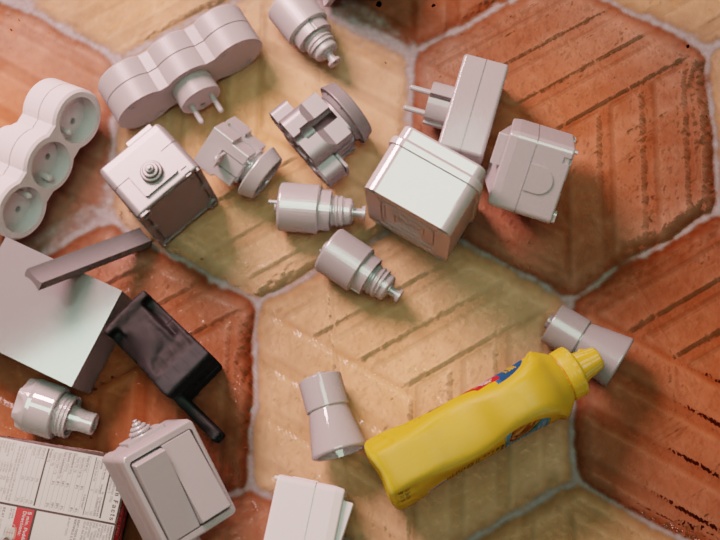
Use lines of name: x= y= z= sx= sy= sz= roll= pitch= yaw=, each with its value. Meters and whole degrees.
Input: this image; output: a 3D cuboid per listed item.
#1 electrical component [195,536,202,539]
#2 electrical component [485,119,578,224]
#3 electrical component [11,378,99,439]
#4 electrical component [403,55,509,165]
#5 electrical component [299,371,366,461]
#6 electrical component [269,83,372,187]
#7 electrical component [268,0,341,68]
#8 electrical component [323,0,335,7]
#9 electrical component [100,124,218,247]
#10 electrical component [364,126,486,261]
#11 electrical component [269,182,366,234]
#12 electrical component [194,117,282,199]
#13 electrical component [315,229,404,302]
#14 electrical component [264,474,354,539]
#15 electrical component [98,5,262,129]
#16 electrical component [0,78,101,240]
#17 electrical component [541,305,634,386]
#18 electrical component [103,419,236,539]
electrical component: x=-0.129 y=0.231 z=0.818 sx=0.040 sy=0.040 sz=0.046 roll=-31 pitch=84 yaw=-6
electrical component: x=0.135 y=-0.083 z=0.862 sx=0.061 sy=0.096 sz=0.061 roll=18 pitch=107 yaw=5
electrical component: x=-0.238 y=0.112 z=0.845 sx=0.062 sy=0.043 sz=0.043 roll=17 pitch=78 yaw=4
electrical component: x=0.075 y=-0.134 z=0.894 sx=0.076 sy=0.047 sz=0.083 roll=16 pitch=78 yaw=5
electrical component: x=-0.024 y=0.112 z=0.843 sx=0.044 sy=0.044 sz=0.065 roll=-16 pitch=72 yaw=-2
electrical component: x=-0.028 y=-0.116 z=0.888 sx=0.057 sy=0.058 sz=0.078 roll=-40 pitch=79 yaw=-4
electrical component: x=-0.044 y=-0.205 z=0.917 sx=0.040 sy=0.040 sz=0.078 roll=-37 pitch=79 yaw=-7
electrical component: x=-0.003 y=-0.260 z=0.913 sx=0.064 sy=0.081 sz=0.042 roll=-4 pitch=77 yaw=-29
electrical component: x=-0.163 y=-0.071 z=0.859 sx=0.062 sy=0.096 sz=0.061 roll=-41 pitch=76 yaw=-8
electrical component: x=0.052 y=-0.058 z=0.844 sx=0.078 sy=0.113 sz=0.057 roll=30 pitch=82 yaw=8
electrical component: x=-0.035 y=-0.050 z=0.881 sx=0.078 sy=0.040 sz=0.040 roll=5 pitch=77 yaw=2
electrical component: x=-0.098 y=-0.091 z=0.885 sx=0.055 sy=0.066 sz=0.048 roll=37 pitch=115 yaw=1
electrical component: x=0.000 y=0.000 z=0.868 sx=0.078 sy=0.040 sz=0.040 roll=34 pitch=80 yaw=8
electrical component: x=-0.042 y=0.207 z=0.810 sx=0.061 sy=0.061 sz=0.096 roll=11 pitch=77 yaw=4
electrical component: x=-0.142 y=-0.157 z=0.901 sx=0.138 sy=0.052 sz=0.073 roll=-31 pitch=78 yaw=-6
electrical component: x=-0.281 y=-0.098 z=0.892 sx=0.074 sy=0.052 sz=0.138 roll=22 pitch=77 yaw=29
electrical component: x=0.177 y=0.057 z=0.852 sx=0.065 sy=0.044 sz=0.044 roll=31 pitch=79 yaw=13
electrical component: x=-0.144 y=0.154 z=0.803 sx=0.062 sy=0.061 sz=0.096 roll=-28 pitch=96 yaw=-29
